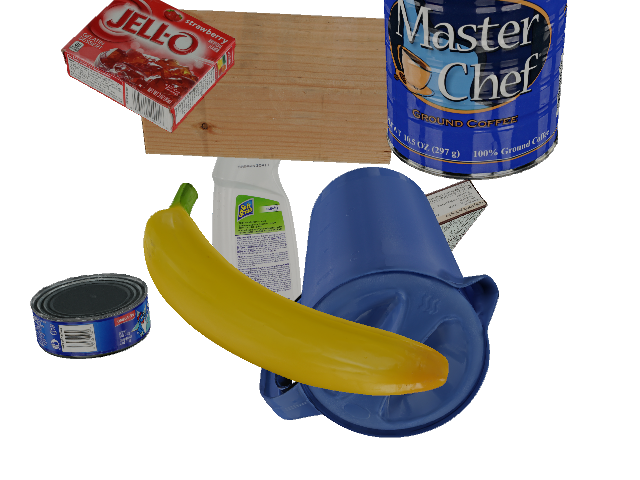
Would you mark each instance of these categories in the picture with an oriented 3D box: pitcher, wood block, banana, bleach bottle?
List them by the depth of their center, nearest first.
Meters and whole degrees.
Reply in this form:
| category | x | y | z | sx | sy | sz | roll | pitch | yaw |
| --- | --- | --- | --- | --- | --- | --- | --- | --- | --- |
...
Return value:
| category | x | y | z | sx | sy | sz | roll | pitch | yaw |
| --- | --- | --- | --- | --- | --- | --- | --- | --- | --- |
| banana | -0.029 | 0.030 | 0.543 | 0.198 | 0.037 | 0.069 | 35 | 63 | 28 |
| pitcher | 0.037 | 0.038 | 0.828 | 0.149 | 0.145 | 0.243 | 9 | 23 | -5 |
| wood block | -0.041 | -0.128 | 0.891 | 0.206 | 0.090 | 0.091 | 3 | -39 | -1 |
| bleach bottle | -0.067 | -0.008 | 1.157 | 0.102 | 0.251 | 0.068 | -7 | 15 | -27 |

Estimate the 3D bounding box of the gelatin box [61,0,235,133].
| category | x | y | z | sx | sy | sz | roll | pitch | yaw |
| --- | --- | --- | --- | --- | --- | --- | --- | --- | --- |
| gelatin box | -0.112 | -0.122 | 0.703 | 0.089 | 0.073 | 0.030 | 30 | -30 | 13 |

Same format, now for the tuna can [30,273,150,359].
| category | x | y | z | sx | sy | sz | roll | pitch | yaw |
| --- | --- | --- | --- | --- | --- | --- | --- | --- | --- |
| tuna can | -0.170 | 0.056 | 0.794 | 0.086 | 0.034 | 0.086 | -3 | 20 | 1 |

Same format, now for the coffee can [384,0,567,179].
| category | x | y | z | sx | sy | sz | roll | pitch | yaw |
| --- | --- | --- | --- | --- | --- | --- | --- | --- | --- |
| coffee can | 0.086 | -0.120 | 0.598 | 0.103 | 0.140 | 0.103 | -3 | 36 | 2 |

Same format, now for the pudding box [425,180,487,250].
| category | x | y | z | sx | sy | sz | roll | pitch | yaw |
| --- | --- | --- | --- | --- | --- | --- | --- | --- | --- |
| pudding box | 0.094 | -0.007 | 1.022 | 0.113 | 0.039 | 0.090 | -23 | -24 | -34 |
